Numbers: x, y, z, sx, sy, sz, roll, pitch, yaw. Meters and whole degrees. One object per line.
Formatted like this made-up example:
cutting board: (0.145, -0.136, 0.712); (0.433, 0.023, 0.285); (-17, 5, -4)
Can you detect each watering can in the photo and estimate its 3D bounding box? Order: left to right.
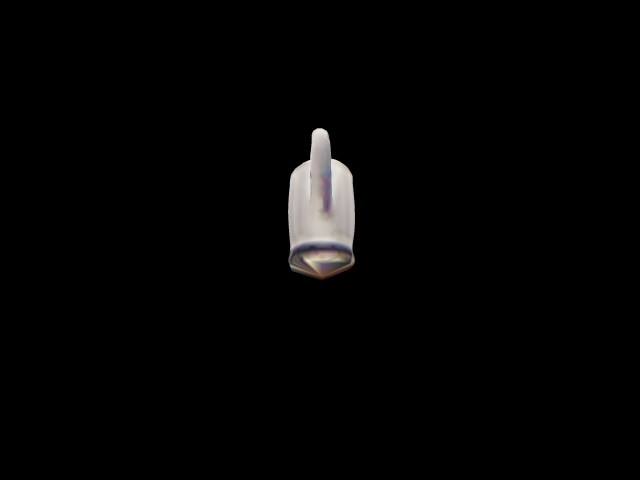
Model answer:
watering can: (0.003, -0.043, 0.850); (0.104, 0.227, 0.343); (0, -14, 0)
